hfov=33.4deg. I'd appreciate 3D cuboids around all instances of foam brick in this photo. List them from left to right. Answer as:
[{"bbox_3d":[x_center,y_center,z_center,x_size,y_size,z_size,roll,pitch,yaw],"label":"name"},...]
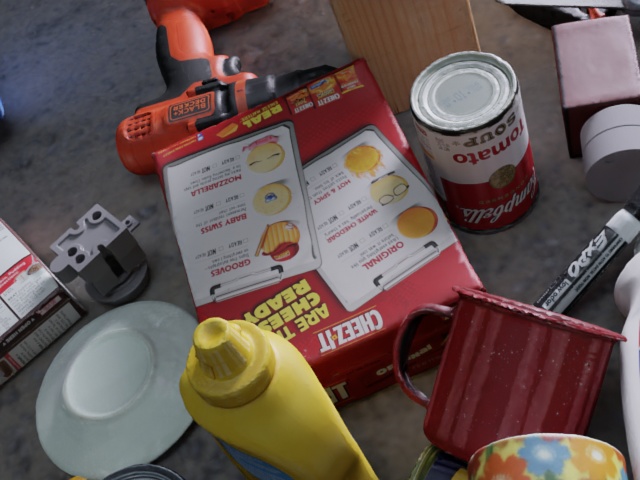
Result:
[{"bbox_3d":[0.185,-0.102,0.706,0.051,0.053,0.078,-8,54,14],"label":"foam brick"}]

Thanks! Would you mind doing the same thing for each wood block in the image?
[{"bbox_3d":[0.043,-0.192,0.726,0.091,0.206,0.090,-20,51,5],"label":"wood block"}]

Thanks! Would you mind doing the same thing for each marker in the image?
[{"bbox_3d":[0.162,0.011,0.628,0.121,0.020,0.020,-49,52,5],"label":"marker"}]

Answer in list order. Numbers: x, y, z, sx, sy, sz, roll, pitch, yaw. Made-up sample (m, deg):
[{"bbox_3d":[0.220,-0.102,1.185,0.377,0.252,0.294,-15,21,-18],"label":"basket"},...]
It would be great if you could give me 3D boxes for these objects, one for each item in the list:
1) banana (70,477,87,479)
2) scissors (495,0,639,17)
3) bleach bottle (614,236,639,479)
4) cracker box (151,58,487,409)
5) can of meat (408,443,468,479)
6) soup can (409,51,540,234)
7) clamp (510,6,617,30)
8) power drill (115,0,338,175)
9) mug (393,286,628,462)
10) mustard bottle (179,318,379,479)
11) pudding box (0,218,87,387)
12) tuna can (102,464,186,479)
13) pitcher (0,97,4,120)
[{"bbox_3d":[-0.212,0.216,0.625,0.197,0.037,0.070,-33,51,-6],"label":"banana"},{"bbox_3d":[0.228,-0.148,0.722,0.201,0.016,0.096,-12,58,-4],"label":"scissors"},{"bbox_3d":[0.191,0.074,0.535,0.103,0.068,0.250,-29,27,19],"label":"bleach bottle"},{"bbox_3d":[-0.005,0.001,0.688,0.164,0.072,0.214,-24,51,3],"label":"cracker box"},{"bbox_3d":[0.077,0.167,0.543,0.084,0.057,0.102,17,63,27],"label":"can of meat"},{"bbox_3d":[0.099,-0.061,0.675,0.068,0.102,0.068,-10,52,13],"label":"soup can"},{"bbox_3d":[0.163,-0.223,0.814,0.164,0.036,0.210,-15,54,9],"label":"clamp"},{"bbox_3d":[-0.069,-0.144,0.828,0.184,0.057,0.187,-14,51,10],"label":"power drill"},{"bbox_3d":[0.092,0.072,0.560,0.117,0.093,0.081,17,92,22],"label":"mug"},{"bbox_3d":[-0.022,0.097,0.543,0.096,0.191,0.058,31,69,35],"label":"mustard bottle"},{"bbox_3d":[-0.235,0.043,0.763,0.090,0.039,0.114,-42,50,-13],"label":"pudding box"},{"bbox_3d":[-0.103,0.175,0.618,0.086,0.033,0.086,-10,52,13],"label":"tuna can"},{"bbox_3d":[-0.374,-0.069,0.843,0.242,0.145,0.149,-39,84,-14],"label":"pitcher"}]
